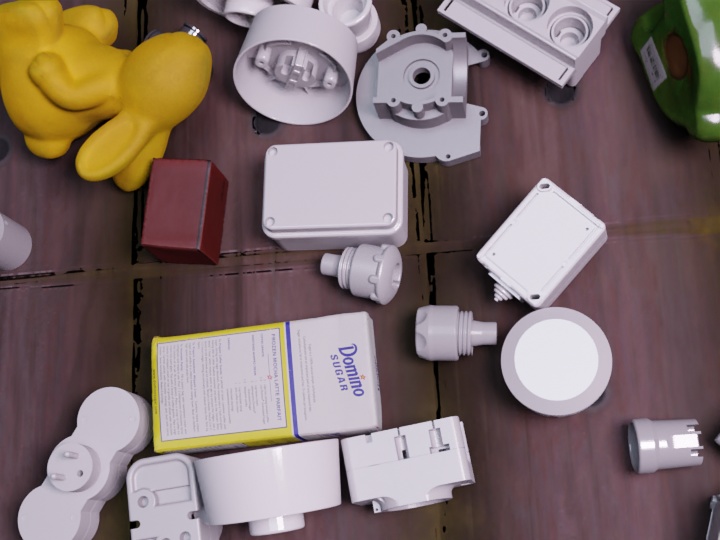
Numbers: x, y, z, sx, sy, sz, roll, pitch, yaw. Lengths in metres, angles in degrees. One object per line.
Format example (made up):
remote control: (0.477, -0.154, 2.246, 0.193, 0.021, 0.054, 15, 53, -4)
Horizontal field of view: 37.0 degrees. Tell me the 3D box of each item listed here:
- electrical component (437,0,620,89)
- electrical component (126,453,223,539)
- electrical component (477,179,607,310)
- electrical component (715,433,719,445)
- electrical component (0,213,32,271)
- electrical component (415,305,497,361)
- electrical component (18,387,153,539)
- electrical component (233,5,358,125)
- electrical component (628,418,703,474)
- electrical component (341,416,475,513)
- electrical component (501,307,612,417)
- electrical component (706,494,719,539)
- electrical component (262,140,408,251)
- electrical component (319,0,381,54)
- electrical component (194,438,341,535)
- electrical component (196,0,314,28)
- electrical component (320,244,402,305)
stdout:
electrical component: (0.136, -0.204, 0.875, 0.121, 0.063, 0.078, 35, 84, 16)
electrical component: (-0.140, 0.192, 0.823, 0.054, 0.059, 0.095, -11, 74, 7)
electrical component: (0.137, -0.012, 0.829, 0.062, 0.061, 0.096, 41, 93, 17)
electrical component: (0.311, 0.120, 0.770, 0.079, 0.043, 0.077, -45, 73, -3)
electrical component: (-0.314, -0.030, 0.900, 0.043, 0.081, 0.043, -2, 75, 9)
electrical component: (0.075, 0.049, 0.831, 0.062, 0.043, 0.043, 0, 76, 9)
electrical component: (-0.219, 0.155, 0.839, 0.052, 0.073, 0.138, 28, 82, 16)
electrical component: (-0.051, -0.170, 0.884, 0.099, 0.099, 0.064, 8, 71, 12)
electrical component: (0.223, 0.127, 0.786, 0.046, 0.040, 0.040, -5, 75, 3)
electrical component: (0.037, 0.148, 0.807, 0.089, 0.050, 0.055, -13, 73, 7)
electrical component: (0.147, 0.071, 0.808, 0.080, 0.051, 0.080, -2, 75, 9)
electrical component: (0.273, 0.195, 0.747, 0.061, 0.061, 0.096, 13, 78, 13)
electrical component: (-0.019, -0.060, 0.868, 0.113, 0.057, 0.078, -1, 75, 10)
electrical component: (-0.008, -0.213, 0.906, 0.045, 0.055, 0.045, -3, 75, 10)
electrical component: (-0.065, 0.163, 0.795, 0.108, 0.108, 0.060, -10, 80, 7)
electrical component: (-0.089, -0.238, 0.903, 0.108, 0.108, 0.060, 10, 84, 12)
electrical component: (0.000, 0.000, 0.857, 0.062, 0.048, 0.048, 10, 78, 19)
